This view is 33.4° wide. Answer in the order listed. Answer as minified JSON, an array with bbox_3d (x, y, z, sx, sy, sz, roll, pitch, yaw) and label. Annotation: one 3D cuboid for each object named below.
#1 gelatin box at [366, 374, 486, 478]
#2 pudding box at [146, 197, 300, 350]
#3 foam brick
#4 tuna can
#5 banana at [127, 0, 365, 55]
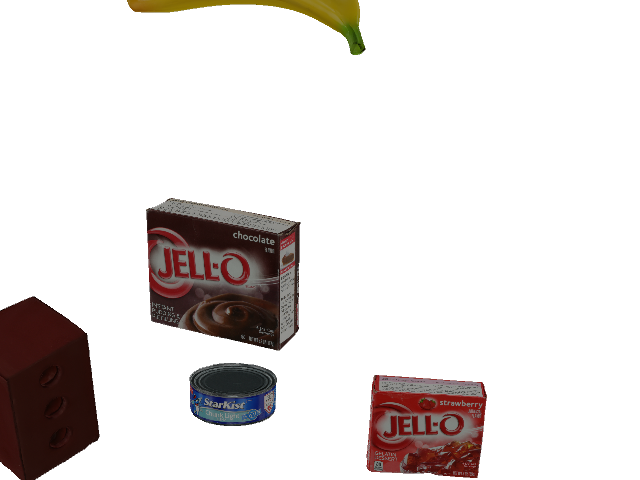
[{"bbox_3d":[0.083,0.147,0.840,0.089,0.073,0.030,3,21,2],"label":"gelatin box"},{"bbox_3d":[-0.071,0.023,0.776,0.114,0.090,0.039,9,23,22],"label":"pudding box"},{"bbox_3d":[-0.160,0.081,0.586,0.051,0.078,0.052,28,42,35],"label":"foam brick"},{"bbox_3d":[-0.086,0.151,1.048,0.086,0.034,0.086,2,14,-1],"label":"tuna can"},{"bbox_3d":[-0.051,-0.191,0.823,0.198,0.069,0.037,13,-40,16],"label":"banana"}]
